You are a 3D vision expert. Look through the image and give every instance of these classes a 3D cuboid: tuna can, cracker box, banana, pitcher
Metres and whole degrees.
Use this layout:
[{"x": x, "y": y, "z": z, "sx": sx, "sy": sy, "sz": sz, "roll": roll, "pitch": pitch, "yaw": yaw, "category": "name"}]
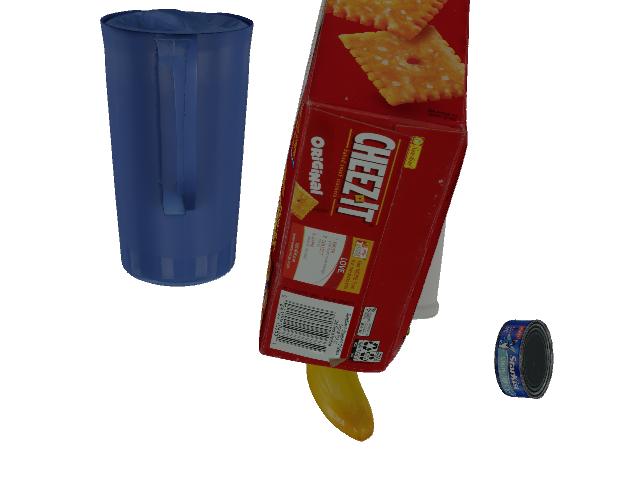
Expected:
[{"x": 0.221, "y": 0.128, "z": 1.161, "sx": 0.034, "sy": 0.086, "sz": 0.085, "roll": -1, "pitch": -1, "yaw": 35, "category": "tuna can"}, {"x": 0.027, "y": -0.067, "z": 0.527, "sx": 0.072, "sy": 0.213, "sz": 0.164, "roll": 11, "pitch": -44, "yaw": -1, "category": "cracker box"}, {"x": 0.023, "y": 0.092, "z": 0.826, "sx": 0.070, "sy": 0.037, "sz": 0.197, "roll": 6, "pitch": 21, "yaw": 12, "category": "banana"}, {"x": -0.129, "y": -0.082, "z": 0.964, "sx": 0.145, "sy": 0.243, "sz": 0.148, "roll": 18, "pitch": 25, "yaw": 36, "category": "pitcher"}]

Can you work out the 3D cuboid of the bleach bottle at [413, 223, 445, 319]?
[{"x": 0.110, "y": -0.043, "z": 1.224, "sx": 0.068, "sy": 0.251, "sz": 0.103, "roll": -1, "pitch": 22, "yaw": -23, "category": "bleach bottle"}]
